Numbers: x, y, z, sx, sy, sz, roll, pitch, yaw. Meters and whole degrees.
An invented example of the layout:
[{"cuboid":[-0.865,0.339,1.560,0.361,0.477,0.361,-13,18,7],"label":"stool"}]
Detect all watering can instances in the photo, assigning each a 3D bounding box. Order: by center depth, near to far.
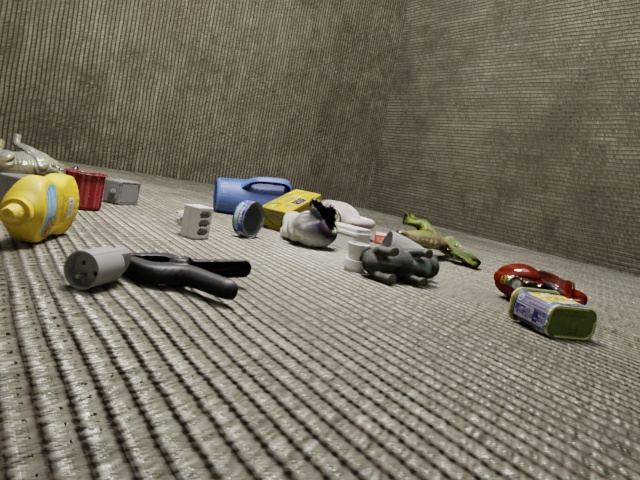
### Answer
[{"cuboid":[0.005,-0.084,1.660,0.349,0.103,0.224,16,9,31],"label":"watering can"}]

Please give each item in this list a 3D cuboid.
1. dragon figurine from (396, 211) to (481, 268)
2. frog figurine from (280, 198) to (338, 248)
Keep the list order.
[{"cuboid":[0.342,0.014,1.462,0.243,0.121,0.412,21,10,12],"label":"dragon figurine"},{"cuboid":[-0.039,-0.025,1.269,0.157,0.123,0.138,-28,-7,31],"label":"frog figurine"}]
